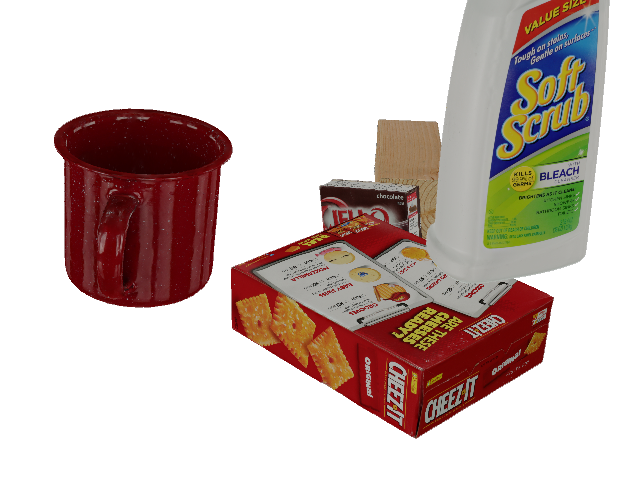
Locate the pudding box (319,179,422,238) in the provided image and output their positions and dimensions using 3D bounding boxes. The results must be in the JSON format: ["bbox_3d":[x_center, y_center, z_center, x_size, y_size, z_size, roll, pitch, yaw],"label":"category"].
[{"bbox_3d":[0.057,-0.020,1.194,0.114,0.090,0.039,5,22,29],"label":"pudding box"}]

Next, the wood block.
[{"bbox_3d":[0.124,-0.090,1.500,0.091,0.090,0.206,3,29,0],"label":"wood block"}]

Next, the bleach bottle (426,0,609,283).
[{"bbox_3d":[0.117,-0.101,0.627,0.102,0.251,0.068,-9,29,-14],"label":"bleach bottle"}]

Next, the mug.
[{"bbox_3d":[-0.097,-0.011,0.568,0.093,0.081,0.117,7,27,-1],"label":"mug"}]

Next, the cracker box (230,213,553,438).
[{"bbox_3d":[0.055,0.062,0.881,0.163,0.072,0.214,-22,35,-39],"label":"cracker box"}]
